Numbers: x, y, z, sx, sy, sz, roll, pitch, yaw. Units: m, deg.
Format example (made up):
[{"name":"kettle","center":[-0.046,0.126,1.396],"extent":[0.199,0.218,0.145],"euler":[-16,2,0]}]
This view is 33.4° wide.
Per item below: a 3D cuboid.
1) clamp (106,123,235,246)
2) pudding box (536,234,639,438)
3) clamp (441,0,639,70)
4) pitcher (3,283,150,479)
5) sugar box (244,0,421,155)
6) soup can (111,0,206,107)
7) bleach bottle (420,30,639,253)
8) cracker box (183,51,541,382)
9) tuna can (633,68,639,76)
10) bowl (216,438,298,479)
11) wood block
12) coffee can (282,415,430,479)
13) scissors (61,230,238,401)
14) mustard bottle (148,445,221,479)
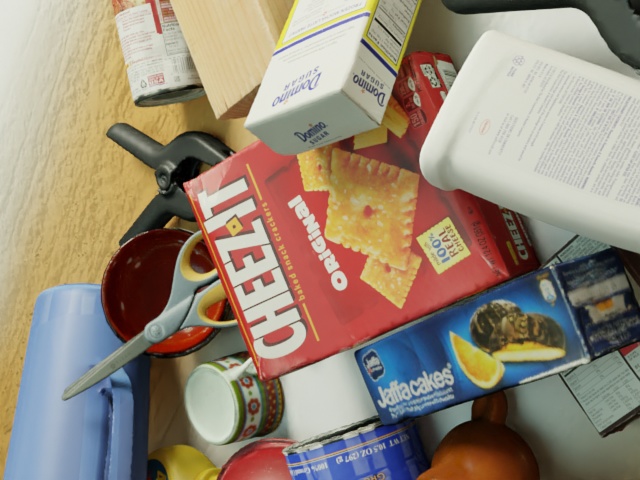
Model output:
[{"name":"clamp","center":[-0.130,-0.043,0.947],"extent":[0.172,0.039,0.120],"euler":[6,105,42]},{"name":"pudding box","center":[0.182,0.053,0.669],"extent":[0.090,0.039,0.113],"euler":[-49,62,41]},{"name":"clamp","center":[0.163,-0.150,0.598],"extent":[0.210,0.036,0.165],"euler":[48,132,21]},{"name":"pitcher","center":[-0.209,0.165,0.959],"extent":[0.149,0.145,0.243],"euler":[-4,70,14]},{"name":"sugar box","center":[0.018,-0.143,0.713],"extent":[0.094,0.048,0.176],"euler":[-13,50,45]},{"name":"soup can","center":[-0.136,-0.170,0.907],"extent":[0.069,0.068,0.102],"euler":[-12,90,44]},{"name":"bleach bottle","center":[0.189,-0.030,0.600],"extent":[0.251,0.068,0.102],"euler":[27,89,22]},{"name":"cracker box","center":[0.023,-0.012,0.754],"extent":[0.214,0.072,0.164],"euler":[-26,82,30]},{"name":"tuna can","center":[0.215,-0.127,0.605],"extent":[0.086,0.033,0.086],"euler":[10,105,42]},{"name":"bowl","center":[-0.034,0.248,0.874],"extent":[0.162,0.055,0.162],"euler":[6,103,26]},{"name":"wood block","center":[-0.059,-0.206,0.813],"extent":[0.091,0.090,0.206],"euler":[-31,77,44]},{"name":"coffee can","center":[0.042,0.207,0.788],"extent":[0.103,0.102,0.140],"euler":[-25,81,43]},{"name":"scissors","center":[-0.136,0.056,0.895],"extent":[0.201,0.016,0.096],"euler":[-20,85,-1]},{"name":"mustard bottle","center":[-0.141,0.243,1.001],"extent":[0.192,0.058,0.096],"euler":[-21,78,43]}]
